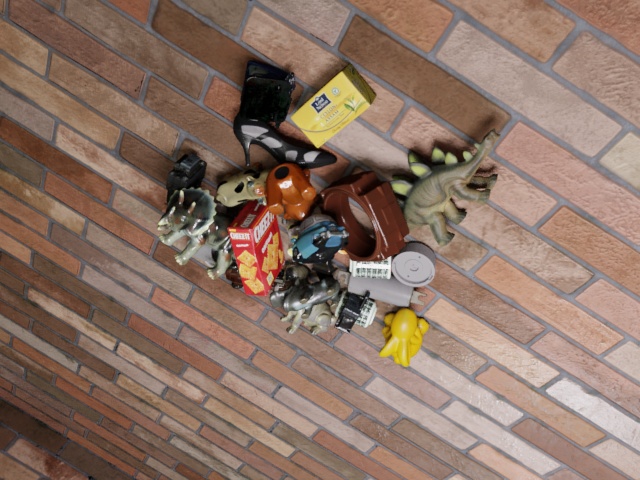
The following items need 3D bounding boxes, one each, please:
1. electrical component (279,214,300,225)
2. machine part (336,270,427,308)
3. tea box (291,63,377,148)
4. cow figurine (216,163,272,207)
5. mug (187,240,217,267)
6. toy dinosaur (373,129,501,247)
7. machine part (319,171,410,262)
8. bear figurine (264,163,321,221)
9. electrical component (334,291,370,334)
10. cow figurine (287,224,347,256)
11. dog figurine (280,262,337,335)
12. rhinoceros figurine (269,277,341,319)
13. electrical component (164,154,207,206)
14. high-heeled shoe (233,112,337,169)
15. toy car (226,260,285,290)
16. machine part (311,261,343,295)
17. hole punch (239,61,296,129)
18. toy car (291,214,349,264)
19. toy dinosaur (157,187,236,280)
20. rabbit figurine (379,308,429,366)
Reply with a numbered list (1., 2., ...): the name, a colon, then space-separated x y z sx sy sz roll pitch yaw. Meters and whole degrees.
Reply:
1. electrical component: -0.078 -0.076 1.417 0.063 0.021 0.093 13 127 13
2. machine part: 0.163 0.122 1.426 0.243 0.079 0.079 16 128 13
3. tea box: 0.029 -0.294 1.188 0.098 0.068 0.169 45 129 -13
4. cow figurine: -0.181 -0.134 1.351 0.195 0.127 0.085 -13 121 32
5. mug: -0.327 0.029 1.564 0.107 0.081 0.109 12 134 28
6. toy dinosaur: 0.243 -0.088 1.232 0.198 0.105 0.471 37 135 3
7. machine part: 0.098 -0.051 1.260 0.202 0.087 0.200 -4 115 59
8. bear figurine: -0.058 -0.090 1.286 0.120 0.132 0.195 -23 144 2
9. electrical component: 0.086 0.180 1.407 0.048 0.075 0.119 25 124 3
10. cow figurine: -0.002 -0.003 1.401 0.167 0.098 0.068 4 125 -10
11. dog figurine: -0.027 0.159 1.529 0.172 0.121 0.190 0 108 -29
12. rhinoceros figurine: -0.039 0.142 1.416 0.190 0.112 0.073 -14 131 2
13. electrical component: -0.352 -0.158 1.410 0.058 0.115 0.134 25 131 1
14. high-heeled shoe: -0.084 -0.245 1.291 0.249 0.086 0.145 0 87 -4
15. toy car: -0.185 0.118 1.582 0.202 0.053 0.089 12 125 15
16. machine part: 0.020 0.103 1.485 0.084 0.039 0.138 10 132 39
17. hole punch: -0.124 -0.336 1.222 0.116 0.092 0.142 5 129 -19
18. toy car: -0.006 -0.009 1.272 0.109 0.103 0.161 -2 156 -30
19. toy dinosaur: -0.271 -0.009 1.412 0.192 0.131 0.404 -48 137 15
20. rabbit figurine: 0.213 0.248 1.426 0.122 0.162 0.173 21 148 16
